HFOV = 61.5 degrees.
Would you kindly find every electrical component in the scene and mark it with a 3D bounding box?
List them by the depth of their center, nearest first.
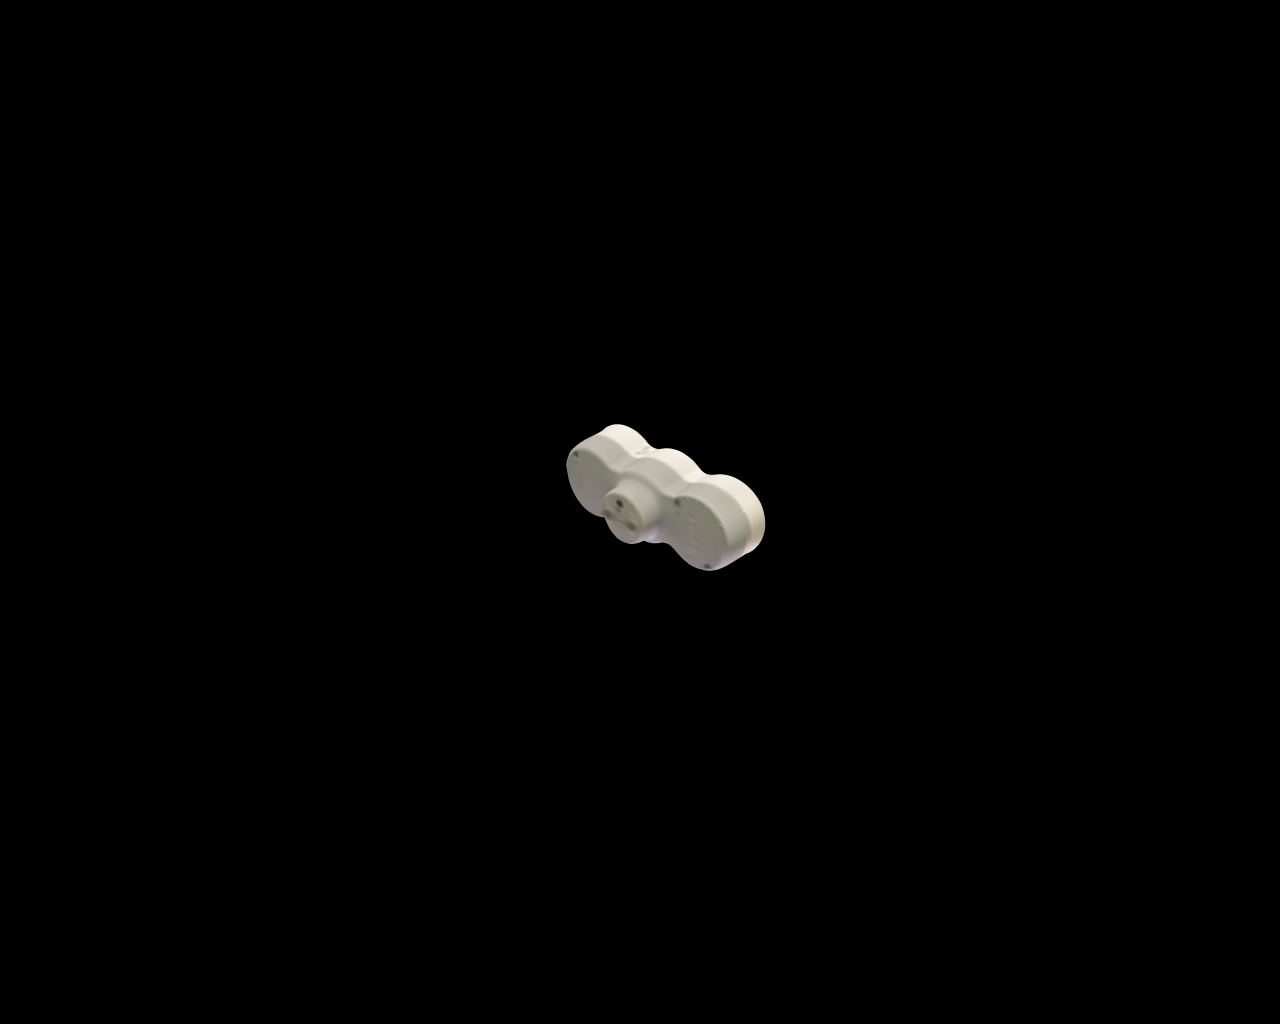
[{"bbox_3d":[0.001,-0.003,0.650,0.138,0.052,0.074,27,42,36],"label":"electrical component"}]
